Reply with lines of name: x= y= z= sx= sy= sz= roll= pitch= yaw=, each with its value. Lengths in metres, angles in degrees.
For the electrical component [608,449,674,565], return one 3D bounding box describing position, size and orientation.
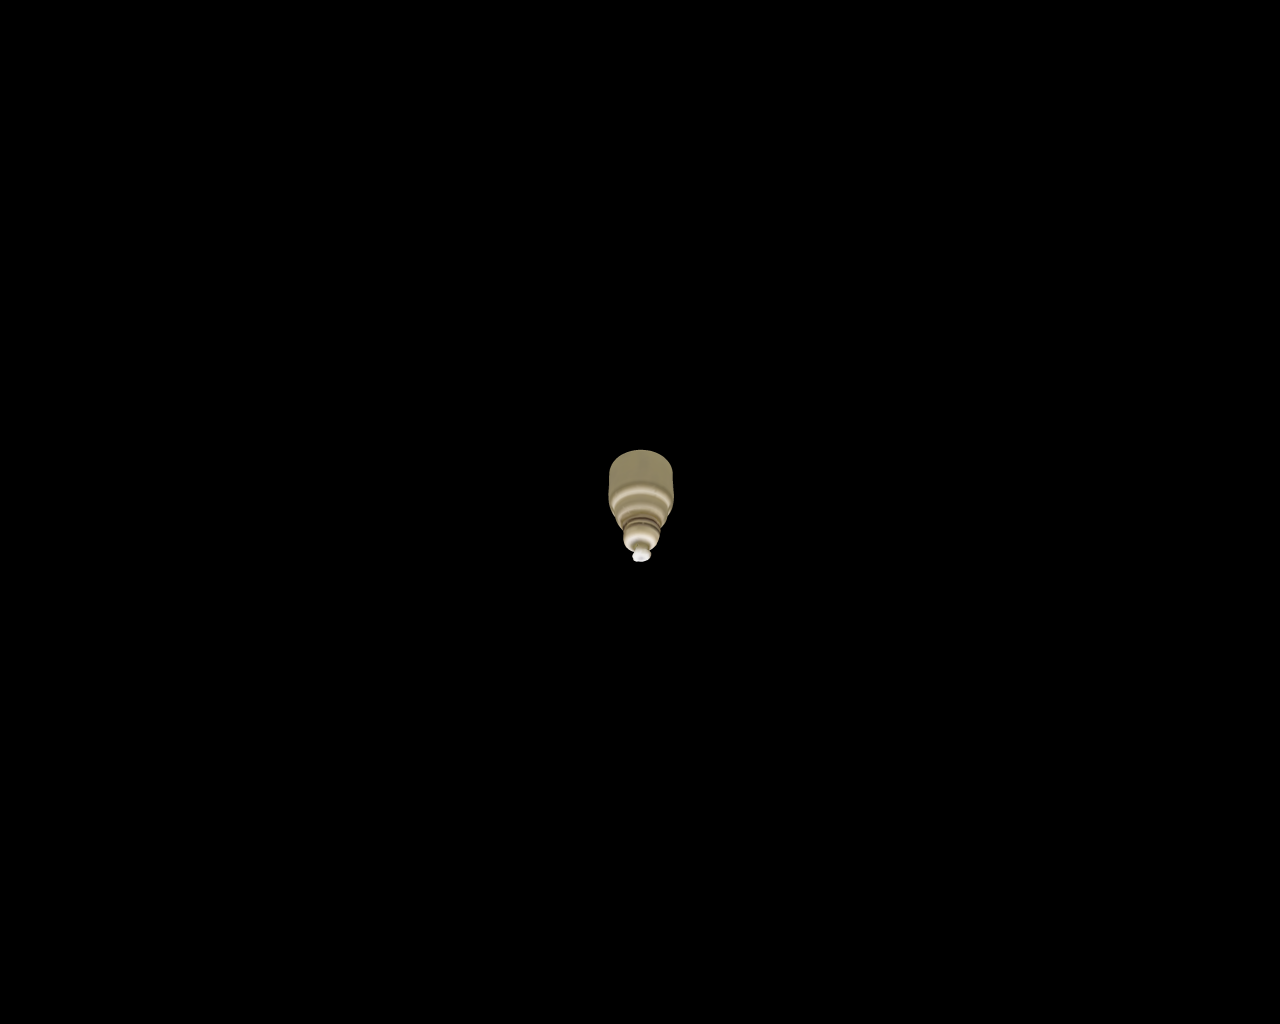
electrical component: x=0.001 y=-0.003 z=0.650 sx=0.040 sy=0.078 sz=0.040 roll=0 pitch=-41 yaw=0
